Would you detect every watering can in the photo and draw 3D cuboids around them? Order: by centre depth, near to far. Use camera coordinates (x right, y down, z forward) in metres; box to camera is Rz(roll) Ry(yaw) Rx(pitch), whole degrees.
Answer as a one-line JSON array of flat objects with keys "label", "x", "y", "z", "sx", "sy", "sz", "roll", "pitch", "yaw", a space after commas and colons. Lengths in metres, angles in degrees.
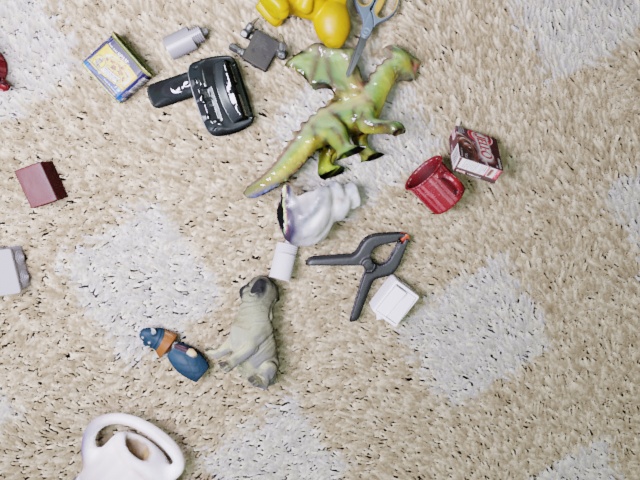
[{"label": "watering can", "x": -0.357, "y": 0.506, "z": 1.056, "sx": 0.346, "sy": 0.105, "sz": 0.223, "roll": 43, "pitch": 95, "yaw": -8}]

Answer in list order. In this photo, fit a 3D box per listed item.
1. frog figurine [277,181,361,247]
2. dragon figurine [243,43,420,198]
[{"label": "frog figurine", "x": 0.003, "y": -0.050, "z": 0.995, "sx": 0.159, "sy": 0.125, "sz": 0.134, "roll": -2, "pitch": 133, "yaw": -12}, {"label": "dragon figurine", "x": 0.012, "y": -0.254, "z": 0.987, "sx": 0.411, "sy": 0.121, "sz": 0.244, "roll": -20, "pitch": 83, "yaw": -2}]
